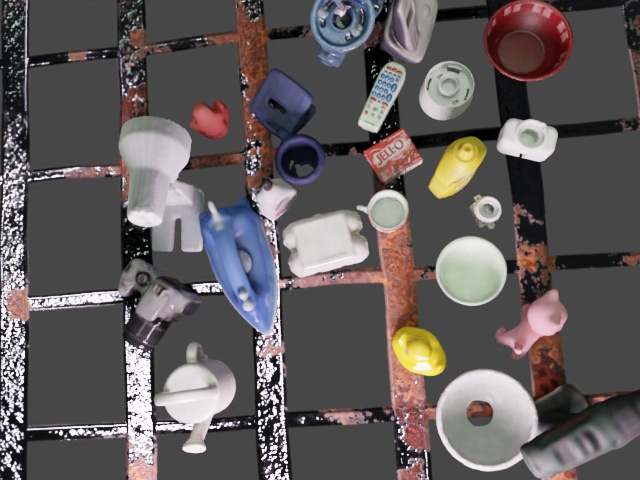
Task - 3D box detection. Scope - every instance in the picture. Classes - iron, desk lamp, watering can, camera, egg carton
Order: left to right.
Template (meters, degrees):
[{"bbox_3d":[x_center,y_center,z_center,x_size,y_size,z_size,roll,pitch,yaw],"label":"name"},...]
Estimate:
[{"bbox_3d":[-0.316,0.123,1.047,0.143,0.101,0.137,32,86,8],"label":"camera"},{"bbox_3d":[-0.277,-0.091,1.016,0.118,0.213,0.203,-2,82,5],"label":"desk lamp"},{"bbox_3d":[-0.211,0.266,0.972,0.101,0.194,0.173,-27,81,1],"label":"watering can"},{"bbox_3d":[-0.143,0.049,1.022,0.118,0.141,0.258,-21,81,2],"label":"iron"},{"bbox_3d":[0.010,0.004,1.052,0.150,0.069,0.107,-16,81,3],"label":"egg carton"}]

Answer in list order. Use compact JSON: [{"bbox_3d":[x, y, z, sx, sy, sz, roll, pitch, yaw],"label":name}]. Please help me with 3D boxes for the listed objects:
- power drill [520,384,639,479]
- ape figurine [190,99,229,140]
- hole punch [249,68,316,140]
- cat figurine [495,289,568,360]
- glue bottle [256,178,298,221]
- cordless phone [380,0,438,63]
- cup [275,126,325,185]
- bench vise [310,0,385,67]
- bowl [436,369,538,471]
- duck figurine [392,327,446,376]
[{"bbox_3d":[0.416,0.288,0.910,0.229,0.208,0.075,-32,81,0],"label":"power drill"},{"bbox_3d":[-0.214,-0.235,1.091,0.078,0.092,0.076,-20,81,2],"label":"ape figurine"},{"bbox_3d":[-0.071,-0.251,1.082,0.108,0.091,0.101,39,87,9],"label":"hole punch"},{"bbox_3d":[0.370,0.147,0.978,0.067,0.118,0.128,42,88,9],"label":"cat figurine"},{"bbox_3d":[-0.082,-0.082,1.019,0.037,0.173,0.078,41,88,9],"label":"glue bottle"},{"bbox_3d":[0.165,-0.422,1.038,0.094,0.185,0.148,14,84,7],"label":"cordless phone"},{"bbox_3d":[-0.040,-0.150,1.064,0.091,0.095,0.117,-34,81,0],"label":"cup"},{"bbox_3d":[0.048,-0.444,1.033,0.121,0.220,0.207,14,84,7],"label":"bench vise"},{"bbox_3d":[0.280,0.304,0.986,0.167,0.075,0.167,-1,82,5],"label":"bowl"},{"bbox_3d":[0.176,0.196,1.004,0.104,0.086,0.077,38,87,9],"label":"duck figurine"}]
